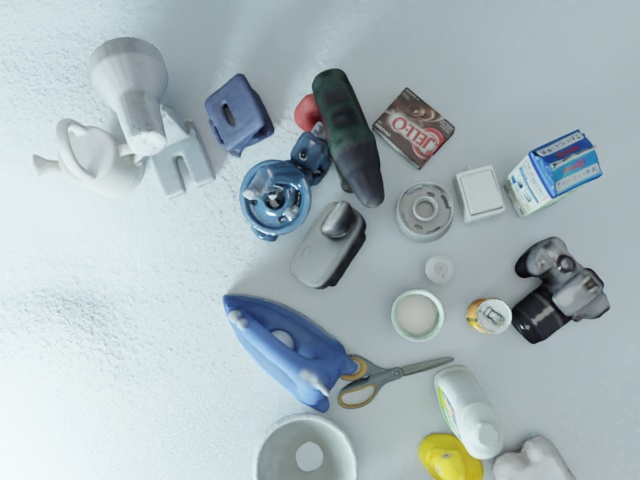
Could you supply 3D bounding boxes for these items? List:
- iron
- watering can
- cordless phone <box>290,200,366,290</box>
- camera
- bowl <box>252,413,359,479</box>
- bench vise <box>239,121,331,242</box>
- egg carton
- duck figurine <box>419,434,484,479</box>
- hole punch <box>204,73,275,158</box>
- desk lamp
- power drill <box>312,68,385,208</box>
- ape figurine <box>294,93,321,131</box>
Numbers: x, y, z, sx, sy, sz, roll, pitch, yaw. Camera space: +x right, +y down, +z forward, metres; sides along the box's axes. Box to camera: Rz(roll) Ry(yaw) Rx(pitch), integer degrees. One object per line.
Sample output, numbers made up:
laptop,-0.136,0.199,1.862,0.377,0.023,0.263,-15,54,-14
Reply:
iron,-0.071,0.164,0.905,0.258,0.141,0.119,35,88,9
watering can,-0.383,-0.133,0.945,0.173,0.194,0.101,-33,81,1
cordless phone,0.008,0.003,0.895,0.094,0.185,0.148,29,87,9
camera,0.356,0.086,0.894,0.137,0.101,0.143,-39,81,0
bowl,-0.019,0.355,0.911,0.167,0.075,0.167,-1,83,6
bench vise,-0.063,-0.105,0.897,0.121,0.220,0.207,15,85,8
egg carton,0.339,0.383,0.875,0.107,0.069,0.150,-30,81,2
duck figurine,0.205,0.349,0.884,0.104,0.086,0.077,28,87,8
hole punch,-0.143,-0.212,0.983,0.101,0.091,0.108,-27,81,2
desk lamp,-0.270,-0.194,0.931,0.118,0.213,0.203,-24,81,3
power drill,0.052,-0.141,0.896,0.075,0.208,0.229,-21,82,3
ape figurine,-0.009,-0.218,0.970,0.076,0.092,0.078,16,85,8
